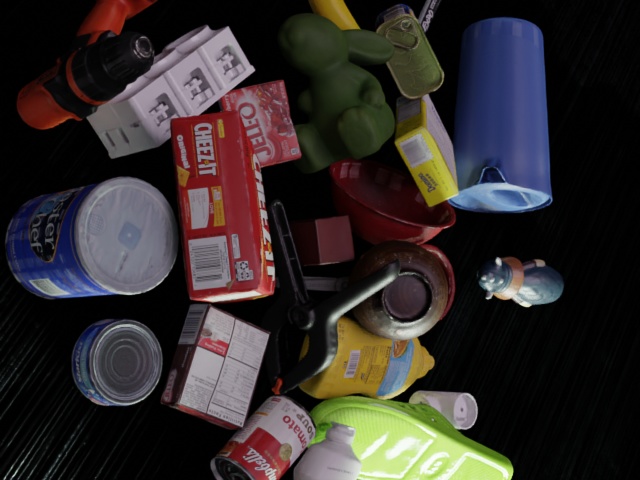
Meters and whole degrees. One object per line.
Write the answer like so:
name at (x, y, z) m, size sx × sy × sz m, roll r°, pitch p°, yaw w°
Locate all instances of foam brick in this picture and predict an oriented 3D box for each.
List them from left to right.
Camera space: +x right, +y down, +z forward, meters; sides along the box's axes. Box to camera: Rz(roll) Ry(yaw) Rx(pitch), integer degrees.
foam brick at (-0.008, 0.001, 1.195) m, size 0.052 × 0.078 × 0.051 m, roll -7°, pitch 92°, yaw -42°

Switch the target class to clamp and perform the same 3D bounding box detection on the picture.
clamp at (-0.005, 0.077, 1.145) m, size 0.036 × 0.165 × 0.210 m, roll -19°, pitch 125°, yaw -58°

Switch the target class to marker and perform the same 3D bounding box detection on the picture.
marker at (0.134, -0.282, 1.387) m, size 0.020 × 0.020 × 0.121 m, roll 41°, pitch 61°, yaw -31°

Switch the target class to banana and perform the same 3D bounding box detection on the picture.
banana at (0.008, -0.323, 1.267) m, size 0.069 × 0.037 × 0.198 m, roll -11°, pitch 87°, yaw -40°

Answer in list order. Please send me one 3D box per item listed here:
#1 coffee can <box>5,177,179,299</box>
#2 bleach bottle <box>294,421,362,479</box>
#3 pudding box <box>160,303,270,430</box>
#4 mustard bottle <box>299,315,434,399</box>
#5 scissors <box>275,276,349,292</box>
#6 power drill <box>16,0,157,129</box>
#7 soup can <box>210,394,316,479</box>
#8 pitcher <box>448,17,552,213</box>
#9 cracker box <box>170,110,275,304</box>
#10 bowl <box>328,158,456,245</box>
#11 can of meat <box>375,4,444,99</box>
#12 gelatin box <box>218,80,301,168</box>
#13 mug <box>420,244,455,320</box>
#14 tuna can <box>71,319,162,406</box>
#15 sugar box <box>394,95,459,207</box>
coffee can at (-0.210, 0.001, 0.975) m, size 0.102 × 0.141 × 0.103 m, roll 5°, pitch 82°, yaw -41°
bleach bottle at (-0.001, 0.324, 1.152) m, size 0.102 × 0.068 × 0.251 m, roll 21°, pitch 81°, yaw -37°
pudding box at (-0.108, 0.133, 1.120) m, size 0.089 × 0.039 × 0.113 m, roll 30°, pitch 69°, yaw -35°
mustard bottle at (0.065, 0.140, 1.255) m, size 0.191 × 0.058 × 0.096 m, roll 9°, pitch 98°, yaw -41°
scissors at (0.039, 0.068, 1.206) m, size 0.201 × 0.016 × 0.096 m, roll -13°, pitch 95°, yaw -7°
power drill at (-0.192, -0.196, 0.996) m, size 0.057 × 0.185 × 0.187 m, roll 45°, pitch 49°, yaw -30°
soup can at (-0.059, 0.222, 1.135) m, size 0.102 × 0.069 × 0.068 m, roll -45°, pitch 114°, yaw -36°
pitcher at (0.239, -0.159, 1.408) m, size 0.144 × 0.149 × 0.243 m, roll 10°, pitch 76°, yaw -25°
cracker box at (-0.090, -0.024, 1.037) m, size 0.072 × 0.213 × 0.164 m, roll -7°, pitch 86°, yaw 1°
bowl at (0.075, -0.035, 1.250) m, size 0.161 × 0.162 × 0.055 m, roll 1°, pitch 122°, yaw -41°
can of meat at (0.107, -0.235, 1.311) m, size 0.102 × 0.057 × 0.084 m, roll 60°, pitch 13°, yaw -20°
gelatin box at (-0.067, -0.124, 1.168) m, size 0.073 × 0.030 × 0.089 m, roll -14°, pitch 95°, yaw -11°
mug at (0.110, 0.051, 1.291) m, size 0.117 × 0.082 × 0.093 m, roll -24°, pitch 101°, yaw -40°
tuna can at (-0.198, 0.120, 1.045) m, size 0.085 × 0.034 × 0.086 m, roll 6°, pitch 82°, yaw -41°
sugar box at (0.127, -0.116, 1.288) m, size 0.093 × 0.048 × 0.176 m, roll 61°, pitch 13°, yaw -18°
